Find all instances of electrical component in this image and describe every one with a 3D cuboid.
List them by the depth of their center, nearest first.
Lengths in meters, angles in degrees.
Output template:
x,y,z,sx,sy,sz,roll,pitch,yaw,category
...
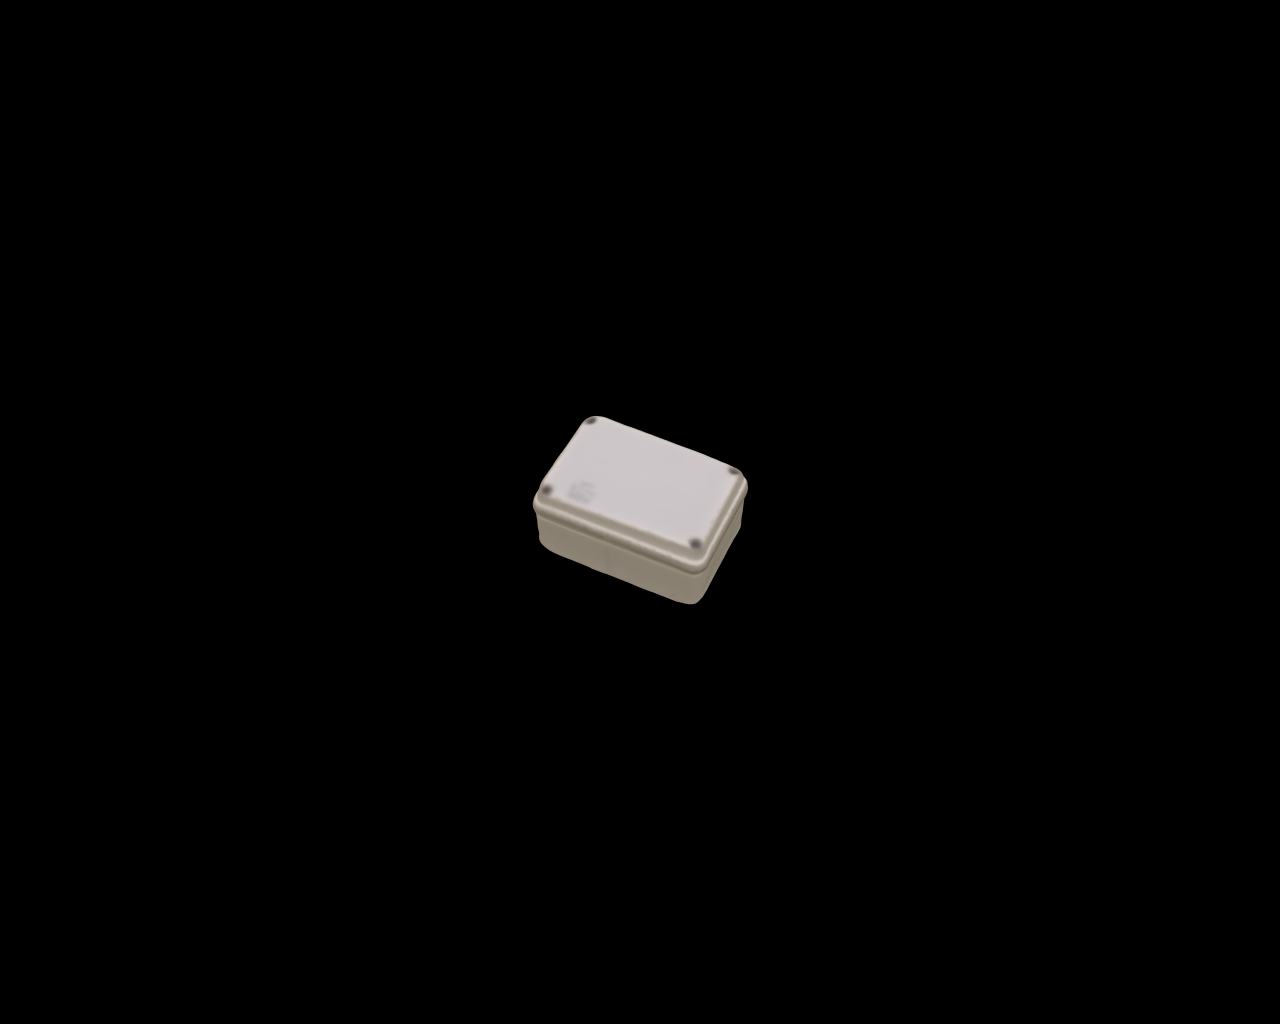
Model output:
x,y,z,sx,sy,sz,roll,pitch,yaw,category
0.001,-0.003,0.650,0.113,0.078,0.057,21,-34,15,electrical component
